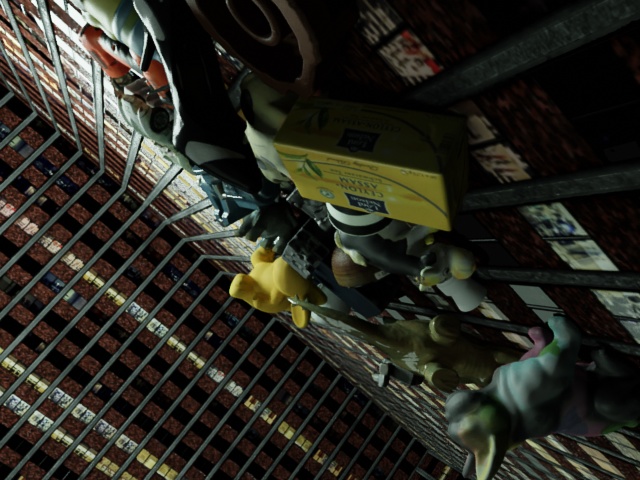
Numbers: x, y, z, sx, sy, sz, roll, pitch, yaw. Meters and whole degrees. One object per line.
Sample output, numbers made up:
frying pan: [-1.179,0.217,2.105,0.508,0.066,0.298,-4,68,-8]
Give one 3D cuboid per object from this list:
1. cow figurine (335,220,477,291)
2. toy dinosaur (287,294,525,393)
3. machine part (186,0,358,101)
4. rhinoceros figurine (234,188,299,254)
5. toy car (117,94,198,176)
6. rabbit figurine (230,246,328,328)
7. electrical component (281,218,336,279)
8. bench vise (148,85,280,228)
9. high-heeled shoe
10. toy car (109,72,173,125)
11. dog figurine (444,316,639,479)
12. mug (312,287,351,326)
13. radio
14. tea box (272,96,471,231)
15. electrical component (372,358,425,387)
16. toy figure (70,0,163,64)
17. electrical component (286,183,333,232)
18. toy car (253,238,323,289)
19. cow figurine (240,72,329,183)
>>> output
cow figurine: [0.103,0.011,0.663,0.167,0.098,0.068,35,162,24]
toy dinosaur: [0.175,0.173,0.847,0.471,0.105,0.198,24,170,-7]
machine part: [-0.050,-0.207,0.470,0.179,0.056,0.179,37,166,10]
rhinoceros figurine: [-0.096,-0.043,0.942,0.073,0.112,0.190,23,-176,-22]
toy car: [-0.259,-0.173,0.894,0.074,0.056,0.201,31,172,27]
rabbit figurine: [-0.067,0.082,0.972,0.162,0.122,0.173,47,146,-3]
electrical component: [-0.002,-0.003,0.838,0.058,0.115,0.134,43,166,3]
bench vise: [-0.149,-0.137,0.812,0.224,0.129,0.240,30,145,63]
high-heeled shoe: [-0.114,-0.175,0.555,0.249,0.086,0.145,47,129,13]
toy car: [-0.327,-0.243,1.031,0.202,0.053,0.089,42,168,-15]
dog figurine: [0.263,0.214,0.650,0.192,0.219,0.108,38,168,8]
mug: [0.039,0.114,1.133,0.081,0.109,0.107,33,121,39]
radio: [0.033,0.045,0.982,0.229,0.073,0.131,38,164,-2]
tea box: [0.052,-0.075,0.519,0.170,0.068,0.098,14,155,27]
electrical component: [0.136,0.232,0.928,0.078,0.045,0.102,21,-178,28]
toy figure: [-0.226,-0.276,0.637,0.180,0.082,0.089,40,167,3]
electrical component: [0.003,-0.069,0.740,0.075,0.048,0.119,40,-153,-9]
toy car: [-0.048,0.040,1.104,0.162,0.103,0.109,36,123,6]
cow figurine: [-0.056,-0.130,0.653,0.127,0.085,0.194,37,162,15]
